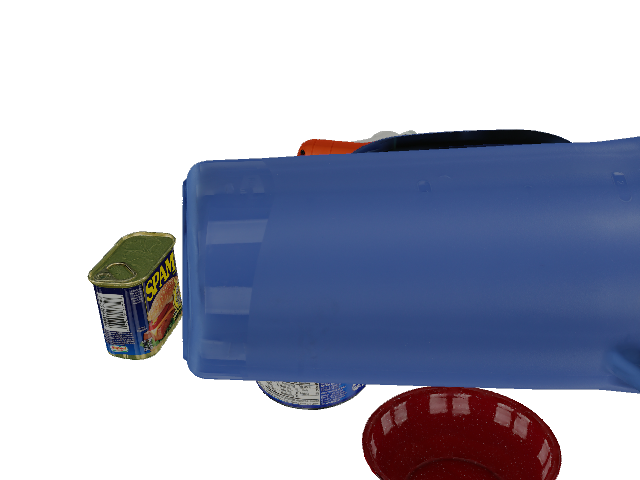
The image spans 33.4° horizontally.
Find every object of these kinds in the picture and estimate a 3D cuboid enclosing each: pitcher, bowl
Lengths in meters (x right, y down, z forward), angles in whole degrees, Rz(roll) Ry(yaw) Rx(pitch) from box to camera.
[{"bbox_3d":[0.051,0.006,0.548,0.242,0.145,0.149,0,-1,-7],"label":"pitcher"},{"bbox_3d":[0.114,0.188,0.882,0.162,0.055,0.162,0,29,0],"label":"bowl"}]

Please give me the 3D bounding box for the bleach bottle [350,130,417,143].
[{"bbox_3d":[0.020,-0.076,1.285,0.250,0.068,0.103,-30,45,-31],"label":"bleach bottle"}]

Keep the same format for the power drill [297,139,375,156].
[{"bbox_3d":[0.067,0.001,0.977,0.184,0.188,0.057,7,19,13],"label":"power drill"}]

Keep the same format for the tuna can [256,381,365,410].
[{"bbox_3d":[-0.006,0.077,0.741,0.086,0.034,0.086,-2,35,1],"label":"tuna can"}]

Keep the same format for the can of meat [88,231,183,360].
[{"bbox_3d":[-0.170,0.052,1.004,0.057,0.084,0.102,3,27,15],"label":"can of meat"}]
